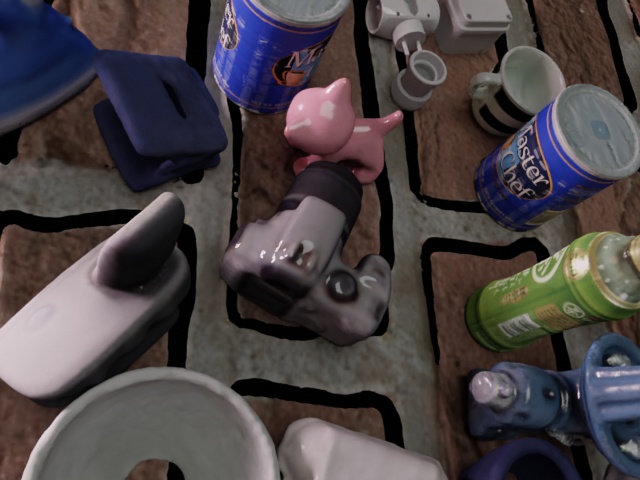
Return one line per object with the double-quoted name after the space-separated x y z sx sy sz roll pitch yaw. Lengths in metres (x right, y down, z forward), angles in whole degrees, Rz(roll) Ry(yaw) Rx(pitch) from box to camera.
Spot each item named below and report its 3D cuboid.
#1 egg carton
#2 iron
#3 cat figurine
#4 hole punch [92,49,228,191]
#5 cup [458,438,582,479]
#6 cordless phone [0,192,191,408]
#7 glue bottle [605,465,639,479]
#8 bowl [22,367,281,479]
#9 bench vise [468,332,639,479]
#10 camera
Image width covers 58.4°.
0.029 0.209 0.450 0.150 0.069 0.107 21 64 -11 "egg carton"
-0.294 -0.154 0.436 0.259 0.141 0.118 -23 78 -26 "iron"
0.018 -0.107 0.543 0.128 0.117 0.067 -4 71 -21 "cat figurine"
-0.139 -0.115 0.505 0.101 0.091 0.108 -24 79 -26 "hole punch"
0.169 0.218 0.483 0.118 0.094 0.091 12 66 -15 "cup"
-0.153 0.037 0.387 0.094 0.184 0.148 40 62 -1 "cordless phone"
0.316 0.229 0.488 0.037 0.173 0.078 34 62 -4 "glue bottle"
-0.117 0.179 0.406 0.168 0.074 0.167 7 67 -17 "bowl"
0.238 0.140 0.468 0.208 0.219 0.121 -8 72 -22 "bench vise"
0.005 0.002 0.505 0.143 0.100 0.137 30 63 -6 "camera"
